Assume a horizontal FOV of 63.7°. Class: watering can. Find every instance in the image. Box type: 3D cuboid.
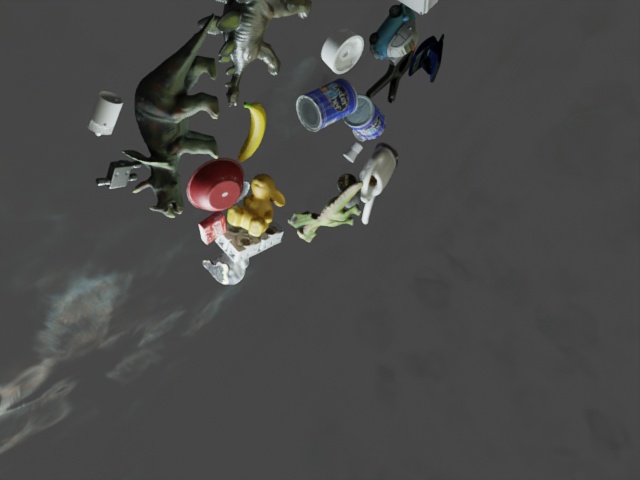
[{"bbox_3d":[0.211,-0.225,1.969,0.228,0.104,0.340,-57,162,-27],"label":"watering can"}]

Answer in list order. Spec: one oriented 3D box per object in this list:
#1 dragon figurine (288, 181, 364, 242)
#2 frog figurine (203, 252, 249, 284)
[{"bbox_3d":[0.006,-0.093,1.852,0.244,0.124,0.402,-19,161,-17],"label":"dragon figurine"},{"bbox_3d":[-0.272,0.064,1.650,0.136,0.122,0.162,-20,-165,47],"label":"frog figurine"}]
